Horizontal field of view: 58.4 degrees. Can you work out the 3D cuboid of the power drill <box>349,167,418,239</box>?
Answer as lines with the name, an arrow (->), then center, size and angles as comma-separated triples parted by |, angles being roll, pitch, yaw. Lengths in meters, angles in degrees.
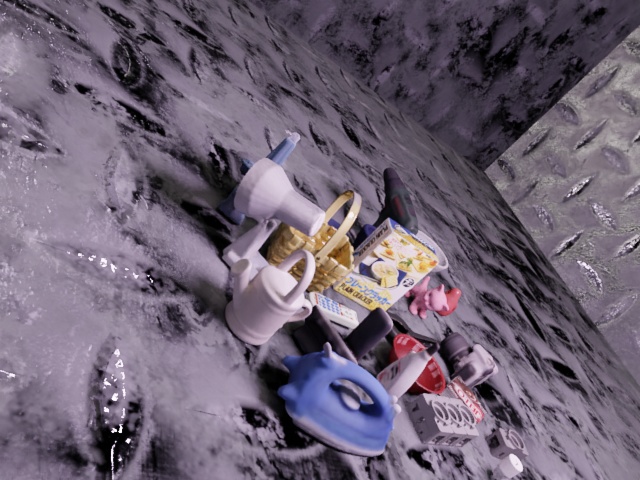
power drill -> 0.183, -0.070, 1.655 | 0.076, 0.208, 0.229 | 16, 37, -45

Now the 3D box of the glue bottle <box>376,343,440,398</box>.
glue bottle -> 0.183, 0.265, 1.180 | 0.037, 0.173, 0.078 | 36, 26, -17

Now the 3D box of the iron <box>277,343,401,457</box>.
iron -> 0.056, 0.280, 1.004 | 0.259, 0.141, 0.118 | 36, 26, -17

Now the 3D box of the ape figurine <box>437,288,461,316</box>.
ape figurine -> 0.385, 0.179, 1.714 | 0.078, 0.092, 0.076 | 43, 25, -2

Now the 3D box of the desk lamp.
desk lamp -> -0.101, -0.028, 1.157 | 0.203, 0.213, 0.118 | 47, 25, 6

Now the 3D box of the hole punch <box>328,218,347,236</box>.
hole punch -> 0.013, 0.005, 1.423 | 0.109, 0.091, 0.101 | 31, 28, -25

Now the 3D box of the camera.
camera -> 0.393, 0.309, 1.515 | 0.144, 0.100, 0.136 | 9, 42, -51

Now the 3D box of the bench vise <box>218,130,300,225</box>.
bench vise -> -0.121, -0.139, 1.291 | 0.122, 0.219, 0.207 | 32, 27, -23

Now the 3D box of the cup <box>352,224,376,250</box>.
cup -> 0.123, 0.022, 1.558 | 0.092, 0.094, 0.118 | 44, 25, 0

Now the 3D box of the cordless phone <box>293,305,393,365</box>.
cordless phone -> 0.051, 0.170, 1.116 | 0.147, 0.184, 0.094 | 53, 26, 18

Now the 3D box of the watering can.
watering can -> -0.082, 0.092, 1.023 | 0.174, 0.193, 0.100 | 14, 38, -48

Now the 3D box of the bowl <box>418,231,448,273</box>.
bowl -> 0.331, 0.049, 1.852 | 0.168, 0.074, 0.167 | 35, 27, -20

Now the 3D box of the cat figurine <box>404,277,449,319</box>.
cat figurine -> 0.304, 0.157, 1.595 | 0.067, 0.117, 0.127 | 28, 30, -31
